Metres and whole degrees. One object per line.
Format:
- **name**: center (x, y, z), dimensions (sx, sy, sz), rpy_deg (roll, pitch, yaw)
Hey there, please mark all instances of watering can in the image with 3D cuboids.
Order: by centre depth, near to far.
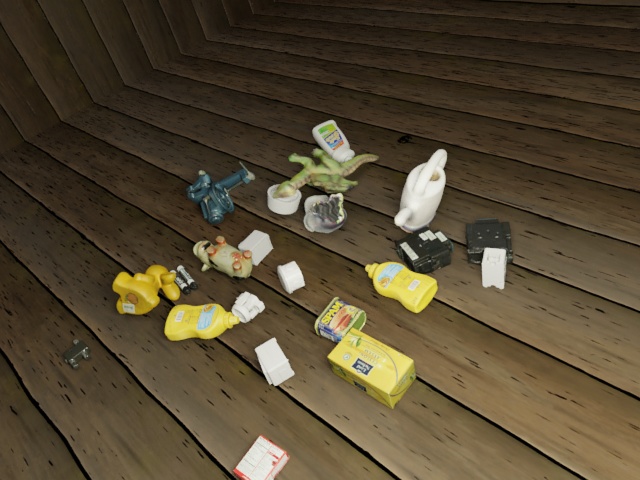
- **watering can**: center (0.263, -0.103, 1.402), dimensions (0.104, 0.219, 0.354), rpy_deg (25, 53, 17)

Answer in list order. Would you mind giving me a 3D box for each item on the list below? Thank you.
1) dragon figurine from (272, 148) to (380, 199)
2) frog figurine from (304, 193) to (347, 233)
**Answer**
- **dragon figurine**: center (0.041, -0.200, 1.630), dimensions (0.412, 0.119, 0.247), rpy_deg (-13, 33, -14)
- **frog figurine**: center (0.005, -0.079, 1.571), dimensions (0.139, 0.122, 0.158), rpy_deg (-46, 12, -19)
